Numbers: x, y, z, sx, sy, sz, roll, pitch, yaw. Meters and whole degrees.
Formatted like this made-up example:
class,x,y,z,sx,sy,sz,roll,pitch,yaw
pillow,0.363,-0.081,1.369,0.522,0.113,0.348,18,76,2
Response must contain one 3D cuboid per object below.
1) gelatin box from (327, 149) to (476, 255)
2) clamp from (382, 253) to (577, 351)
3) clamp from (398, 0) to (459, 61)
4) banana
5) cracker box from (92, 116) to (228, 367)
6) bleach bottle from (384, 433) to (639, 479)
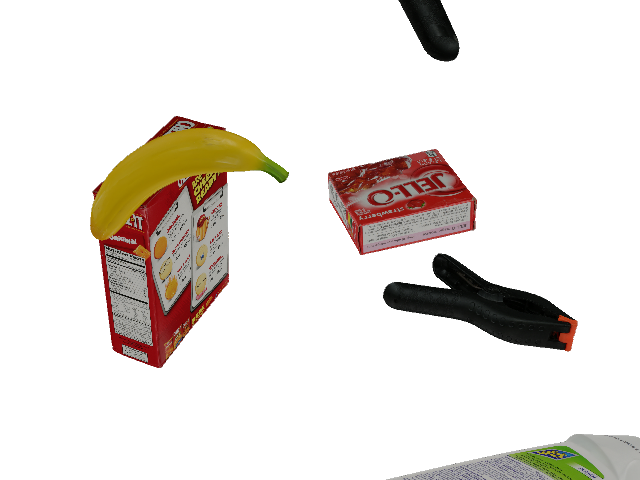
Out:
class,x,y,z,sx,sy,sz,roll,pitch,yaw
gelatin box,0.058,-0.029,0.766,0.089,0.030,0.073,-13,37,-11
clamp,0.154,0.055,0.987,0.172,0.039,0.120,19,30,17
clamp,0.040,-0.227,0.729,0.209,0.164,0.036,26,-23,-15
banana,-0.125,-0.050,0.869,0.198,0.069,0.037,-15,18,29
cracker box,-0.164,0.001,1.135,0.072,0.214,0.164,16,39,18
bleach bottle,0.125,0.161,0.617,0.250,0.068,0.103,-8,20,-29
